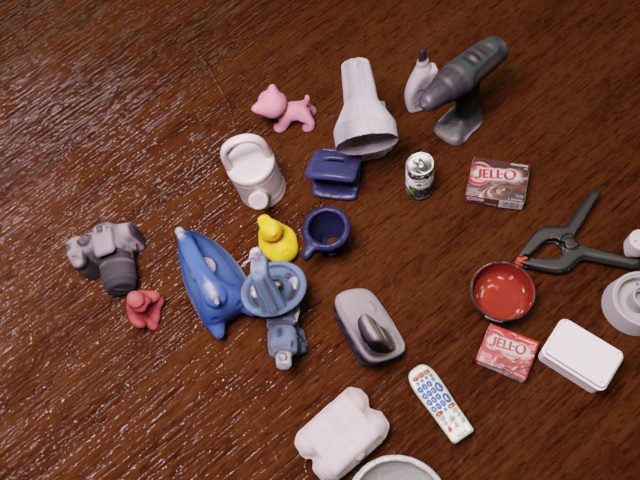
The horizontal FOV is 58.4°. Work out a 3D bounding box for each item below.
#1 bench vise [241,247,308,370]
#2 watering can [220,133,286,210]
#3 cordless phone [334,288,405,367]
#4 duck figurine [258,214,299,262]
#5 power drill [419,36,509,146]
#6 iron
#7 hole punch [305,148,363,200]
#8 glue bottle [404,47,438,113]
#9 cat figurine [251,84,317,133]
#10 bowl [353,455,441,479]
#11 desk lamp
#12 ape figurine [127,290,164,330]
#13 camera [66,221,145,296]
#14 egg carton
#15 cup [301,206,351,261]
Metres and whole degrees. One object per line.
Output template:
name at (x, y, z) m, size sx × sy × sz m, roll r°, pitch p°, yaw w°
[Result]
bench vise at (-0.069, 0.109, 1.002) m, size 0.121 × 0.220 × 0.207 m, roll -28°, pitch 65°, yaw -3°
watering can at (-0.131, -0.140, 1.133) m, size 0.101 × 0.194 × 0.172 m, roll -36°, pitch 66°, yaw -7°
cordless phone at (0.078, 0.137, 0.986) m, size 0.094 × 0.185 × 0.147 m, roll -32°, pitch 66°, yaw -5°
duck figurine at (-0.089, -0.006, 1.129) m, size 0.077 × 0.086 × 0.104 m, roll -33°, pitch 66°, yaw -6°
power drill at (0.275, -0.281, 1.122) m, size 0.075 × 0.209 × 0.230 m, roll 39°, pitch 78°, yaw 22°
iron at (-0.225, 0.052, 1.094) m, size 0.119 × 0.142 × 0.258 m, roll -33°, pitch 66°, yaw -6°
hole punch at (0.029, -0.145, 1.167) m, size 0.108 × 0.091 × 0.101 m, roll 6°, pitch 68°, yaw 12°
glue bottle at (0.211, -0.332, 1.173) m, size 0.078 × 0.173 × 0.037 m, roll -18°, pitch 65°, yaw 2°
cat figurine at (-0.078, -0.288, 1.231) m, size 0.127 × 0.118 × 0.067 m, roll -3°, pitch 66°, yaw 8°
bowl at (0.124, 0.432, 0.912) m, size 0.167 × 0.075 × 0.167 m, roll -3°, pitch 66°, yaw 8°
desk lamp at (0.085, -0.240, 1.131) m, size 0.118 × 0.214 × 0.203 m, roll -9°, pitch 66°, yaw 6°
ape figurine at (-0.345, 0.126, 1.109) m, size 0.078 × 0.092 × 0.076 m, roll -40°, pitch 67°, yaw -9°
camera at (-0.430, 0.042, 1.154) m, size 0.143 × 0.101 × 0.136 m, roll -19°, pitch 65°, yaw 1°
egg carton at (0.038, 0.331, 0.972) m, size 0.150 × 0.069 × 0.107 m, roll -41°, pitch 67°, yaw -9°
cup at (0.010, 0.004, 1.103) m, size 0.091 × 0.095 × 0.118 m, roll 33°, pitch 76°, yaw 20°
